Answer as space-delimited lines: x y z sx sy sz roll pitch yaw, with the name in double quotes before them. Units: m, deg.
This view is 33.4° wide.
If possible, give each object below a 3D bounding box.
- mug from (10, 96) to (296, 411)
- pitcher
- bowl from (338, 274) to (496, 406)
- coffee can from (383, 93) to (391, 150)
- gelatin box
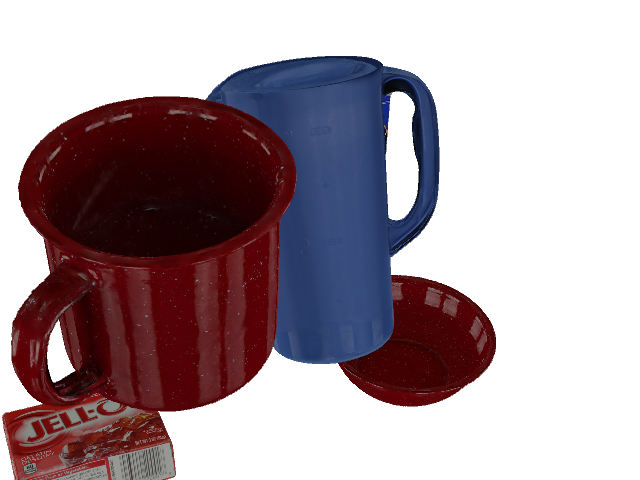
"mug" -0.062 0.014 0.378 0.093 0.081 0.117 23 46 21
"pitcher" 0.007 -0.027 0.882 0.149 0.243 0.144 12 27 43
"bowl" 0.079 0.102 0.994 0.162 0.055 0.162 3 37 -2
"coffee can" 0.018 -0.092 1.108 0.103 0.140 0.103 4 12 -1
"gelatin box" -0.137 0.120 0.629 0.089 0.030 0.073 -12 26 -18
